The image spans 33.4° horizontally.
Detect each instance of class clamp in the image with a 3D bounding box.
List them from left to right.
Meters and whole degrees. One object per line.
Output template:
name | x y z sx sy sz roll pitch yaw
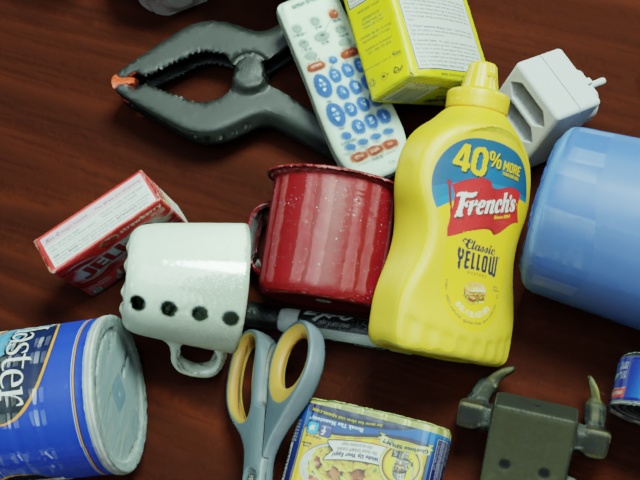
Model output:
clamp | -0.043 -0.124 0.767 0.210 0.036 0.164 4 74 7

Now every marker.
marker | 0.004 0.058 0.718 0.121 0.020 0.020 8 76 12

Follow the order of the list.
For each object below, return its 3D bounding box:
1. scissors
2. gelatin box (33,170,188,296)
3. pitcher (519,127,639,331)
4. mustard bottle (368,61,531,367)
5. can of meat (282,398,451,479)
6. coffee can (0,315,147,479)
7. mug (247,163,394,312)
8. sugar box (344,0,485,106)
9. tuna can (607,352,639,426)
scissors | -0.027 0.133 0.654 0.096 0.016 0.202 -39 41 32
gelatin box | -0.140 -0.002 0.731 0.089 0.073 0.030 -35 72 -1
pitcher | 0.251 0.002 0.630 0.243 0.145 0.149 17 77 17
mustard bottle | 0.089 -0.020 0.679 0.096 0.058 0.191 14 82 -31
can of meat | 0.026 0.150 0.669 0.102 0.057 0.084 11 76 13
coffee can | -0.196 0.108 0.695 0.140 0.102 0.103 -8 74 8
mug | -0.005 0.001 0.705 0.117 0.093 0.081 2 79 36
sugar box | 0.053 -0.181 0.724 0.048 0.093 0.176 -26 76 40
tuna can | 0.218 0.095 0.635 0.086 0.086 0.033 13 76 13
